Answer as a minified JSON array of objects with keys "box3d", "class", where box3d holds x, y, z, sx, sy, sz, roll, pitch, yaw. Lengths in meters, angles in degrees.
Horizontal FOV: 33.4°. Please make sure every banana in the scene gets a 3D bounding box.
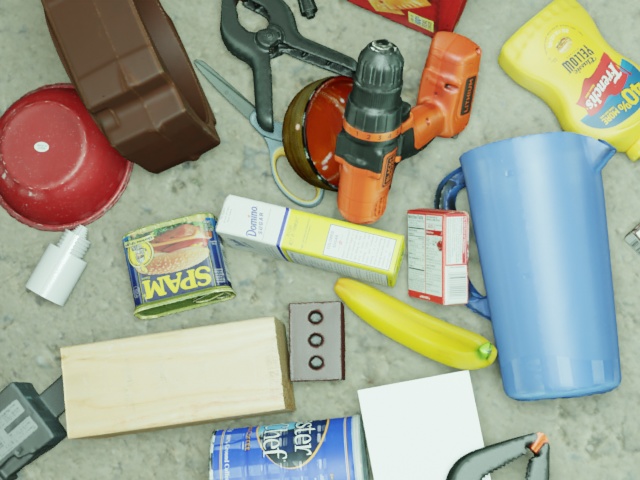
[{"box3d":[0.098,0.083,1.019,0.198,0.069,0.037,20,60,42],"class":"banana"}]

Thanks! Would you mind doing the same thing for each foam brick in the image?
[{"box3d":[-0.002,0.100,1.046,0.053,0.051,0.078,-2,81,5],"class":"foam brick"}]

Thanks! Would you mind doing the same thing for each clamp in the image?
[{"box3d":[0.128,0.253,0.954,0.164,0.036,0.210,31,83,10],"class":"clamp"},{"box3d":[-0.056,-0.193,1.101,0.120,0.039,0.171,-40,74,-18],"class":"clamp"}]

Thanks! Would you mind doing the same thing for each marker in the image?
[{"box3d":[-0.027,-0.289,1.126,0.020,0.020,0.121,-18,80,2],"class":"marker"}]

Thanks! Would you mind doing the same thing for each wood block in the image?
[{"box3d":[-0.134,0.135,1.034,0.206,0.091,0.090,-8,80,5],"class":"wood block"}]

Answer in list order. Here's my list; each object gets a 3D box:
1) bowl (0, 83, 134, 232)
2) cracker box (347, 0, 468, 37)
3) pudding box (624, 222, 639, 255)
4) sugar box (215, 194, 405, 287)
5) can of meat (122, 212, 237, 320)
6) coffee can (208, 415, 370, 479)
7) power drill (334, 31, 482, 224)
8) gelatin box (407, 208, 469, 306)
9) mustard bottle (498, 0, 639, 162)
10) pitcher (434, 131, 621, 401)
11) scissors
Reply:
[{"box3d":[-0.277,-0.092,1.102,0.162,0.055,0.162,-1,81,6],"class":"bowl"},{"box3d":[0.050,-0.285,1.033,0.213,0.164,0.072,23,78,3],"class":"cracker box"},{"box3d":[0.368,0.005,1.031,0.090,0.039,0.113,-43,82,-3],"class":"pudding box"},{"box3d":[-0.007,0.001,1.041,0.176,0.093,0.048,16,81,7],"class":"sugar box"},{"box3d":[-0.143,0.026,1.070,0.102,0.057,0.084,-14,77,3],"class":"can of meat"},{"box3d":[-0.026,0.223,1.003,0.140,0.103,0.103,-7,81,5],"class":"coffee can"},{"box3d":[0.081,-0.126,0.991,0.057,0.184,0.187,29,44,23],"class":"power drill"},{"box3d":[0.114,0.015,1.027,0.030,0.073,0.089,-2,94,-23],"class":"gelatin box"},{"box3d":[0.272,-0.145,1.053,0.096,0.058,0.192,-40,80,-9],"class":"mustard bottle"},{"box3d":[0.203,0.026,1.008,0.145,0.149,0.243,-5,84,-11],"class":"pitcher"},{"box3d":[-0.042,-0.128,1.104,0.096,0.016,0.202,-31,79,-1],"class":"scissors"}]
